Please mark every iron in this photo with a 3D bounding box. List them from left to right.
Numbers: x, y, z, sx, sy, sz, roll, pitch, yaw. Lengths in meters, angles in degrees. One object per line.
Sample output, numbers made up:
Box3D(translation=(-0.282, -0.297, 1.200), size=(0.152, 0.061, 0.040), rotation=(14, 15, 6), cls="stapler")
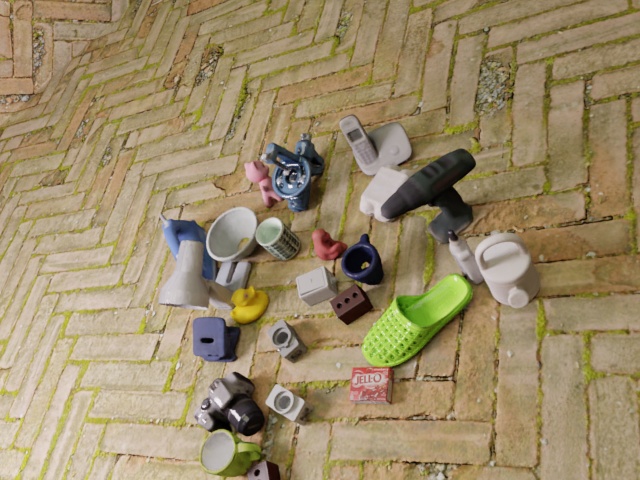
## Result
Box3D(translation=(-0.374, 0.033, 1.596), size=(0.118, 0.142, 0.257), rotation=(-38, 49, 5), cls="iron")

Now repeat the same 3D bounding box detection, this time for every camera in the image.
Box3D(translation=(-0.201, 0.388, 1.294), size=(0.143, 0.101, 0.136), rotation=(-50, 49, -5), cls="camera")

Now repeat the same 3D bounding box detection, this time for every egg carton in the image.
Box3D(translation=(0.171, -0.115, 1.413), size=(0.107, 0.070, 0.150), rotation=(26, 76, 39), cls="egg carton")

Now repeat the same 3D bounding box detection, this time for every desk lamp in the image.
Box3D(translation=(-0.297, 0.105, 1.456), size=(0.117, 0.214, 0.203), rotation=(-2, 61, 30), cls="desk lamp")

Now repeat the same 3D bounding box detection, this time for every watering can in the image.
Box3D(translation=(0.364, 0.051, 1.110), size=(0.101, 0.195, 0.172), rotation=(-39, 49, 4), cls="watering can")

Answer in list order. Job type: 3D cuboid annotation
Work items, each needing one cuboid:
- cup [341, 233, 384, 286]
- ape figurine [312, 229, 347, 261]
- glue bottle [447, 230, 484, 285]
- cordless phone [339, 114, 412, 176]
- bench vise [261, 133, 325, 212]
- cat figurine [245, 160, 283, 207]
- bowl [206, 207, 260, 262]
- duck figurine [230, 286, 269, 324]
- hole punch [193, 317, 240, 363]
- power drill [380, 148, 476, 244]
Box3D(translation=(0.109, 0.053, 1.326), size=(0.091, 0.095, 0.118), rotation=(-5, 59, 28), cls="cup")
Box3D(translation=(0.013, 0.005, 1.416), size=(0.076, 0.092, 0.077), rotation=(-34, 50, 8), cls="ape figurine")
Box3D(translation=(0.293, 0.026, 1.182), size=(0.037, 0.174, 0.078), rotation=(-35, 49, 7), cls="glue bottle")
Box3D(translation=(0.139, -0.260, 1.447), size=(0.147, 0.186, 0.094), rotation=(-25, 51, 15), cls="cordless phone")
Box3D(translation=(-0.084, -0.207, 1.524), size=(0.121, 0.220, 0.207), rotation=(-15, 54, 22), cls="bench vise")
Box3D(translation=(-0.166, -0.173, 1.618), size=(0.067, 0.118, 0.127), rotation=(-32, 50, 10), cls="cat figurine")
Box3D(translation=(-0.225, -0.004, 1.575), size=(0.167, 0.075, 0.167), rotation=(-15, 55, 22), cls="bowl")
Box3D(translation=(-0.191, 0.158, 1.444), size=(0.104, 0.086, 0.077), rotation=(-40, 49, 3), cls="duck figurine")
Box3D(translation=(-0.265, 0.249, 1.427), size=(0.108, 0.091, 0.101), rotation=(-5, 59, 28), cls="hole punch")
Box3D(translation=(0.253, -0.084, 1.252), size=(0.229, 0.209, 0.075), rotation=(-43, 49, 0), cls="power drill")
